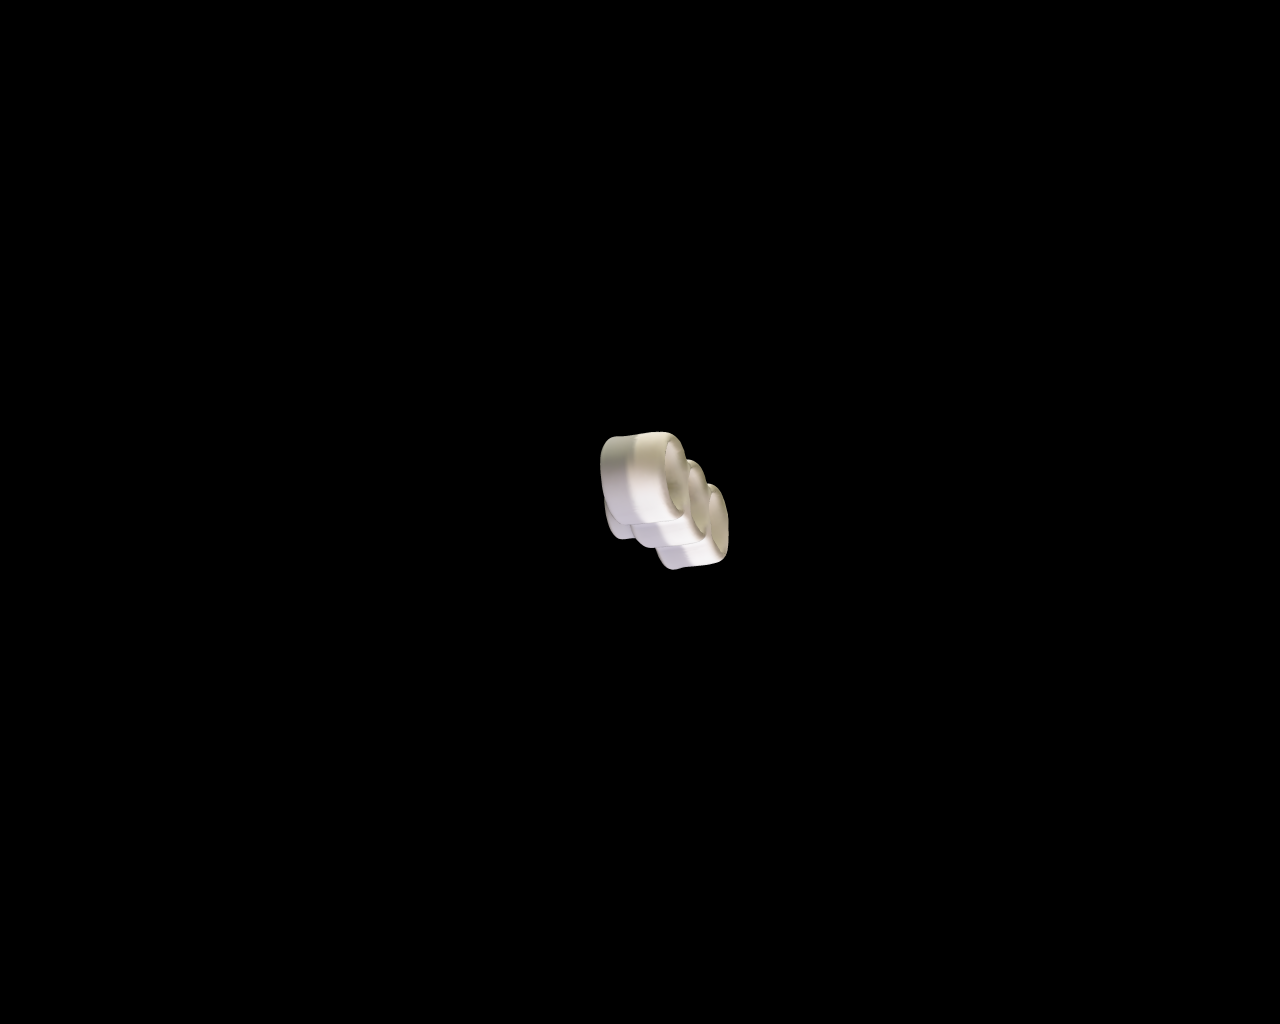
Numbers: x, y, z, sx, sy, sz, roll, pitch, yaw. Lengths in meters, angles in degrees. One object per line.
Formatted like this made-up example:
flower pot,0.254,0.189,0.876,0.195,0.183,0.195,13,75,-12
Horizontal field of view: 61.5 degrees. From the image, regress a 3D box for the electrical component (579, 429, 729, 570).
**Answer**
electrical component,0.001,-0.003,0.650,0.074,0.052,0.138,-7,-21,18
